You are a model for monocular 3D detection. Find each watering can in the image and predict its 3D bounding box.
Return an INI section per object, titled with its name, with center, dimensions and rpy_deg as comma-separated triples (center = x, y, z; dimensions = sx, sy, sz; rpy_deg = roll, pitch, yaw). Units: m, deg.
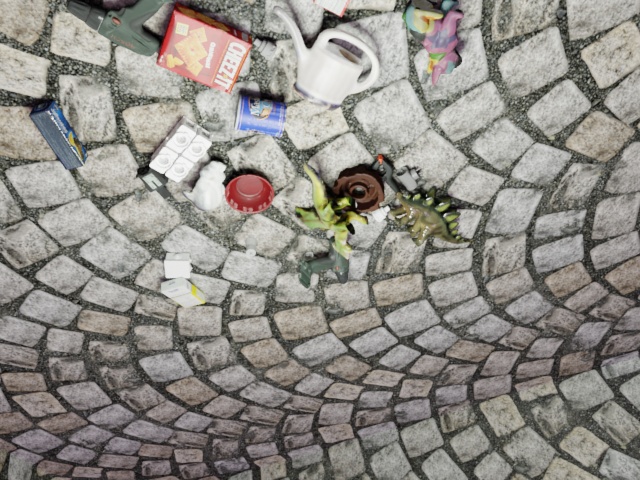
[watering can]
center = -0.005, -0.488, 1.422
dimensions = 0.346, 0.106, 0.220
rpy_deg = 18, 126, -22

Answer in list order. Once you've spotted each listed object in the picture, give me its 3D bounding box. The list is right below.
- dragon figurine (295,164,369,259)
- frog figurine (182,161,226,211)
[dragon figurine]
center = 0.005, -0.088, 1.742
dimensions = 0.241, 0.125, 0.405
rpy_deg = -14, 125, 45
[frog figurine]
center = -0.347, -0.173, 1.650
dimensions = 0.158, 0.124, 0.136
rpy_deg = -39, 158, 14
